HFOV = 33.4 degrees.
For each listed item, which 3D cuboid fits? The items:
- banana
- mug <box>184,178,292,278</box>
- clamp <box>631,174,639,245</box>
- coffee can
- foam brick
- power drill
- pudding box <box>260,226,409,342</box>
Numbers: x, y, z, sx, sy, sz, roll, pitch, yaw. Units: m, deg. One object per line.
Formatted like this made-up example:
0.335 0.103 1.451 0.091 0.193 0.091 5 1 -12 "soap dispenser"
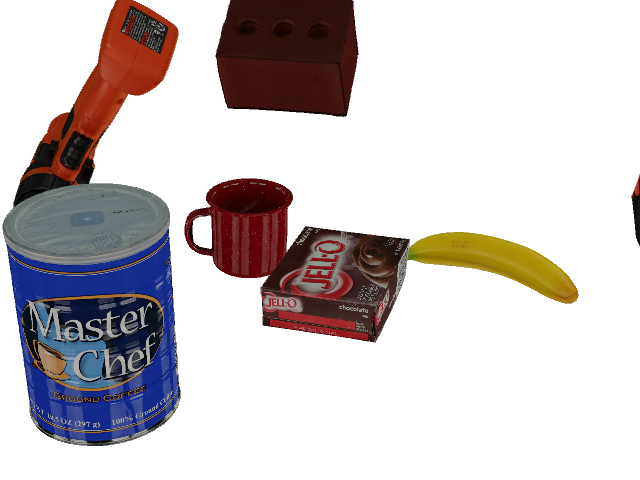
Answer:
0.176 0.025 1.109 0.198 0.037 0.069 10 48 26 "banana"
-0.089 -0.011 1.155 0.117 0.081 0.093 -5 28 -13 "mug"
0.271 0.013 0.694 0.120 0.039 0.171 -3 46 -21 "clamp"
-0.146 0.047 0.697 0.103 0.140 0.103 0 27 0 "coffee can"
-0.019 -0.113 0.653 0.078 0.053 0.051 5 -30 11 "foam brick"
-0.188 -0.090 0.859 0.057 0.188 0.184 28 33 -21 "power drill"
0.013 0.031 0.824 0.090 0.039 0.113 8 26 15 "pudding box"
